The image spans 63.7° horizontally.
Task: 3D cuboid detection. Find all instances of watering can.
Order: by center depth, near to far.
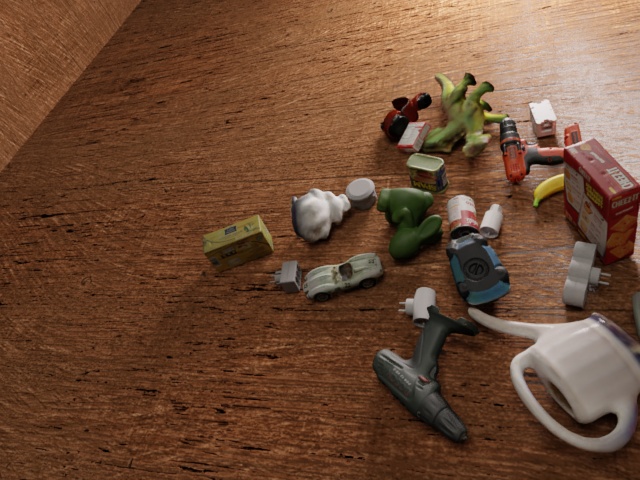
[{"bbox_3d":[0.442,0.205,0.939,0.224,0.102,0.355,-27,43,-2],"label":"watering can"}]

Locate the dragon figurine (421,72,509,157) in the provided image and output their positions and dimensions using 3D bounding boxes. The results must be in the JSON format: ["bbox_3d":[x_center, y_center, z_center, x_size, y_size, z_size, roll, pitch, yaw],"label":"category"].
[{"bbox_3d":[0.373,-0.352,1.482,0.243,0.120,0.418,-38,37,0],"label":"dragon figurine"}]

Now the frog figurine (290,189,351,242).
[{"bbox_3d":[0.004,-0.069,1.373,0.159,0.122,0.139,-9,80,5],"label":"frog figurine"}]
